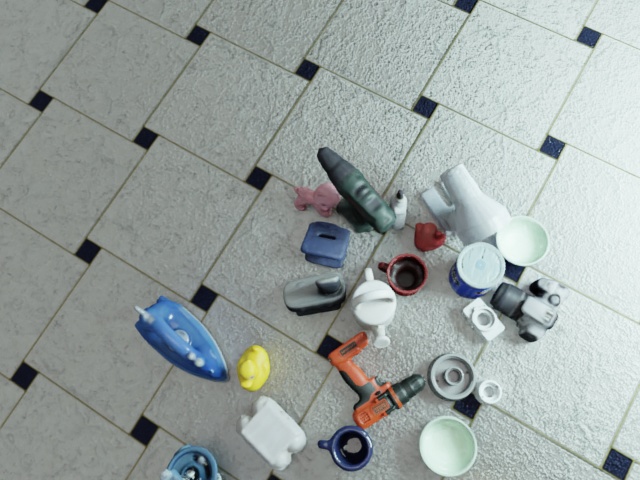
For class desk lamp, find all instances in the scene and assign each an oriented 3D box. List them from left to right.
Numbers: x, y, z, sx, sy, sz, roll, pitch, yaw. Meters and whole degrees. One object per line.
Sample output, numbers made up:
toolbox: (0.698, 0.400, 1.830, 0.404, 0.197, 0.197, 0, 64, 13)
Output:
desk lamp: (0.324, -0.075, 1.299, 0.118, 0.213, 0.203, -31, 74, -4)

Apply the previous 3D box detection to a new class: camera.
camera: (0.466, 0.138, 1.288, 0.136, 0.101, 0.143, 32, 80, 12)

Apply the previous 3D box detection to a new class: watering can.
watering can: (0.122, 0.148, 1.265, 0.101, 0.194, 0.172, -31, 74, -4)

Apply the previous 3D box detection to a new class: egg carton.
egg carton: (-0.108, 0.428, 1.272, 0.150, 0.069, 0.107, 40, 81, 14)

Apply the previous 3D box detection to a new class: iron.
iron: (-0.316, 0.234, 1.305, 0.258, 0.141, 0.119, 37, 81, 13)

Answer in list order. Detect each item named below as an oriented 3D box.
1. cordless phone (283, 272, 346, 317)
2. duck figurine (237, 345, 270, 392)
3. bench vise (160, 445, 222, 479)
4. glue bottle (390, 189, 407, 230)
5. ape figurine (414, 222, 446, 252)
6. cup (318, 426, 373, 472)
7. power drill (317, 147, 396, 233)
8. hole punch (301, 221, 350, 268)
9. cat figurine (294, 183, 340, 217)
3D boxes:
cordless phone: (-0.016, 0.110, 1.292, 0.147, 0.185, 0.094, -14, 74, 1)
duck figurine: (-0.158, 0.291, 1.306, 0.077, 0.086, 0.104, 9, 76, 7)
bench vise: (-0.241, 0.509, 1.183, 0.207, 0.220, 0.121, 25, 78, 11)
glue bottle: (0.184, -0.081, 1.334, 0.037, 0.173, 0.078, -3, 74, 4)
ape figurine: (0.256, -0.014, 1.351, 0.076, 0.092, 0.077, -40, 75, -6)
cup: (0.056, 0.447, 1.240, 0.117, 0.095, 0.092, 4, 75, 6)
power drill: (0.081, -0.098, 1.328, 0.076, 0.208, 0.229, -43, 75, -7)
hole punch: (0.013, 0.005, 1.367, 0.108, 0.091, 0.101, 12, 76, 8)
cat figurine: (-0.003, -0.107, 1.385, 0.127, 0.118, 0.067, 13, 76, 8)
